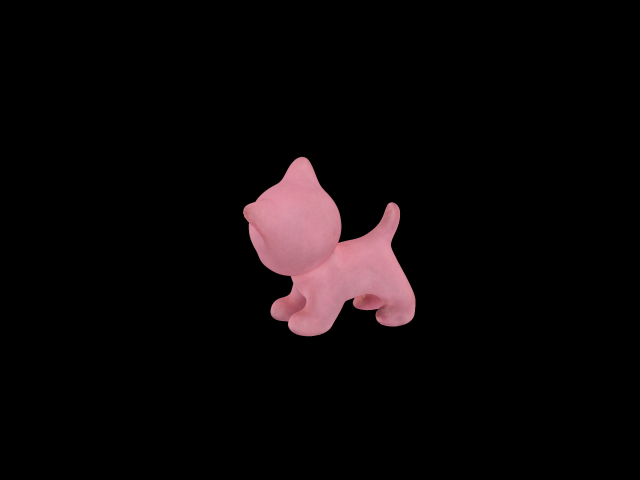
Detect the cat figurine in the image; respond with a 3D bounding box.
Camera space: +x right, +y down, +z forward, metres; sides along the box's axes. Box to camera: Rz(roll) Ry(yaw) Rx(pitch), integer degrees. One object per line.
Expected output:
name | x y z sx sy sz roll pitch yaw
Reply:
cat figurine | 0.004 0.001 0.400 0.128 0.118 0.067 -4 10 -23
